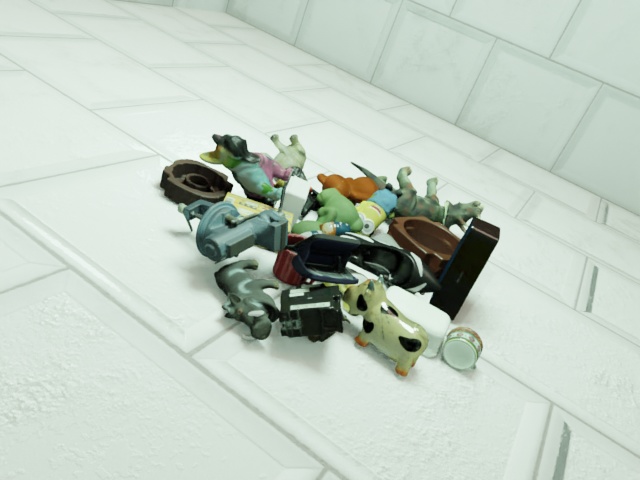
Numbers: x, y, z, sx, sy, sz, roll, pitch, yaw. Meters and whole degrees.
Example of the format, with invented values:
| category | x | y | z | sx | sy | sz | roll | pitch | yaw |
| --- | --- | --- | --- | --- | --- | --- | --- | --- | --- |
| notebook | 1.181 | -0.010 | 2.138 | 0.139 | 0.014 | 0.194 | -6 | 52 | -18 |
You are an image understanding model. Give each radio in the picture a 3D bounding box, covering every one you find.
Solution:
| category | x | y | z | sx | sy | sz | roll | pitch | yaw |
| --- | --- | --- | --- | --- | --- | --- | --- | --- | --- |
| radio | 0.339 | 0.062 | 1.263 | 0.073 | 0.229 | 0.131 | 29 | 24 | 11 |

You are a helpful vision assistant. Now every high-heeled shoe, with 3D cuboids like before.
| category | x | y | z | sx | sy | sz | roll | pitch | yaw |
| --- | --- | --- | --- | --- | --- | --- | --- | --- | --- |
| high-heeled shoe | 0.145 | 0.051 | 1.169 | 0.249 | 0.086 | 0.145 | 24 | 4 | 20 |

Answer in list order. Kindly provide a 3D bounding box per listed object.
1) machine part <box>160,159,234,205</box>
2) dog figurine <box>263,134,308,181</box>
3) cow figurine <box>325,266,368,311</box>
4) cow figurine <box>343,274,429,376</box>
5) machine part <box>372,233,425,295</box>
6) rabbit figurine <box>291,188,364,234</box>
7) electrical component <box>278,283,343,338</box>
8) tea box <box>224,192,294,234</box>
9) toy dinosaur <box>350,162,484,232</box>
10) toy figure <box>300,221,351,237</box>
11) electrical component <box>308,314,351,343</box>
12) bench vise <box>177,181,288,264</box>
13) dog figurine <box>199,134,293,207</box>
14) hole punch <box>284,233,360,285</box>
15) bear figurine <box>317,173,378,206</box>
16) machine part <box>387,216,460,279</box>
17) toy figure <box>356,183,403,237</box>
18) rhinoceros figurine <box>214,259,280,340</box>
| category | x | y | z | sx | sy | sz | roll | pitch | yaw |
| --- | --- | --- | --- | --- | --- | --- | --- | --- | --- |
| machine part | -0.306 | -0.134 | 1.332 | 0.179 | 0.056 | 0.179 | 18 | 29 | -11 |
| dog figurine | -0.074 | -0.210 | 1.607 | 0.172 | 0.121 | 0.191 | -10 | 56 | -41 |
| cow figurine | 0.053 | 0.082 | 1.193 | 0.167 | 0.068 | 0.098 | 42 | 28 | 27 |
| cow figurine | 0.125 | 0.155 | 1.050 | 0.195 | 0.127 | 0.085 | 36 | 21 | 21 |
| machine part | 0.181 | 0.060 | 1.314 | 0.079 | 0.079 | 0.243 | 5 | 33 | -29 |
| rabbit figurine | 0.013 | -0.022 | 1.334 | 0.170 | 0.121 | 0.159 | -28 | 58 | -31 |
| electrical component | -0.015 | 0.127 | 0.995 | 0.115 | 0.058 | 0.134 | -3 | 16 | 2 |
| tea box | -0.154 | -0.041 | 1.263 | 0.170 | 0.068 | 0.098 | 20 | 28 | -6 |
| toy dinosaur | 0.273 | -0.105 | 1.587 | 0.405 | 0.131 | 0.192 | 12 | 49 | -13 |
| toy figure | -0.002 | -0.002 | 1.235 | 0.064 | 0.154 | 0.057 | 62 | 0 | 25 |
| electrical component | 0.008 | 0.160 | 1.049 | 0.078 | 0.045 | 0.102 | 40 | 33 | 26 |
| bench vise | -0.190 | -0.039 | 1.117 | 0.241 | 0.128 | 0.224 | 22 | 44 | 29 |
| dog figurine | -0.186 | -0.166 | 1.317 | 0.219 | 0.191 | 0.108 | 29 | 59 | -8 |
| hole punch | 0.011 | 0.046 | 1.065 | 0.142 | 0.116 | 0.092 | 5 | 76 | -27 |
| bear figurine | 0.072 | -0.119 | 1.492 | 0.196 | 0.131 | 0.120 | -10 | 42 | -44 |
| machine part | 0.287 | 0.023 | 1.443 | 0.201 | 0.087 | 0.202 | -4 | 36 | -40 |
| toy figure | 0.146 | -0.070 | 1.436 | 0.082 | 0.089 | 0.180 | 30 | 63 | 29 |
| rhinoceros figurine | -0.136 | 0.108 | 1.010 | 0.112 | 0.073 | 0.190 | 0 | 35 | -37 |
